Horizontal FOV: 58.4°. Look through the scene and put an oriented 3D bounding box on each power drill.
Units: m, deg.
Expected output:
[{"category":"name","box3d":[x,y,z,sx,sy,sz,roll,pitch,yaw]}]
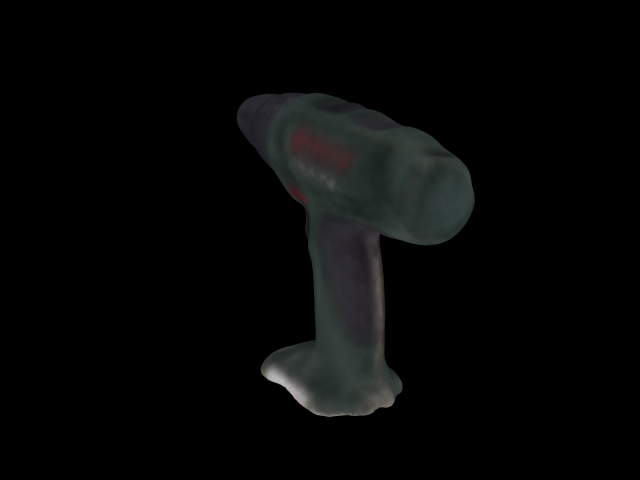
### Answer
[{"category":"power drill","box3d":[0.004,0.001,0.400,0.076,0.208,0.228,-8,14,-34]}]
